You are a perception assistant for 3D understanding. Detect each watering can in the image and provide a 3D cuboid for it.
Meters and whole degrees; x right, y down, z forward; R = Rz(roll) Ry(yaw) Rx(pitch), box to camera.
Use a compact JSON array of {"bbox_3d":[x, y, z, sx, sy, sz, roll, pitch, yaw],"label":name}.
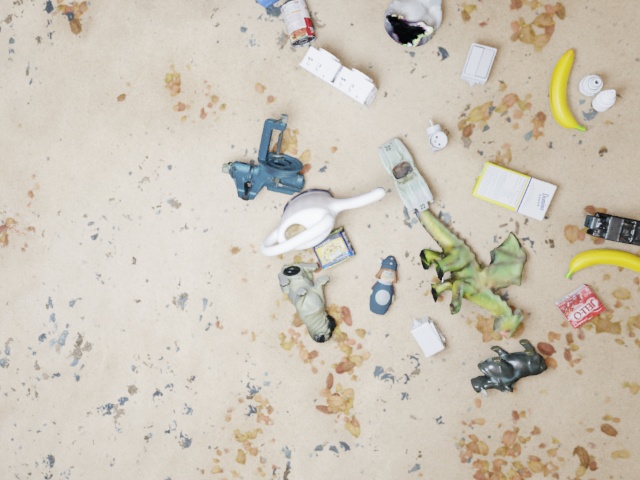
[{"bbox_3d":[0.004,-0.065,1.285,0.346,0.228,0.103,-27,110,12],"label":"watering can"}]

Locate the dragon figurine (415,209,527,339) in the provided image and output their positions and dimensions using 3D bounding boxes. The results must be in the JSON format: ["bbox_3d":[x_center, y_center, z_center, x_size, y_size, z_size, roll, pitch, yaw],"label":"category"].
[{"bbox_3d":[0.388,0.049,1.285,0.243,0.121,0.414,-13,79,-5],"label":"dragon figurine"}]

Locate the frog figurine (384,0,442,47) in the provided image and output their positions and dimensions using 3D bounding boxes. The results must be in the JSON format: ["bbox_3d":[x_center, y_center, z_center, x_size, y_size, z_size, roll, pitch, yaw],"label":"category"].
[{"bbox_3d":[0.233,-0.558,1.260,0.138,0.120,0.162,12,63,19],"label":"frog figurine"}]
